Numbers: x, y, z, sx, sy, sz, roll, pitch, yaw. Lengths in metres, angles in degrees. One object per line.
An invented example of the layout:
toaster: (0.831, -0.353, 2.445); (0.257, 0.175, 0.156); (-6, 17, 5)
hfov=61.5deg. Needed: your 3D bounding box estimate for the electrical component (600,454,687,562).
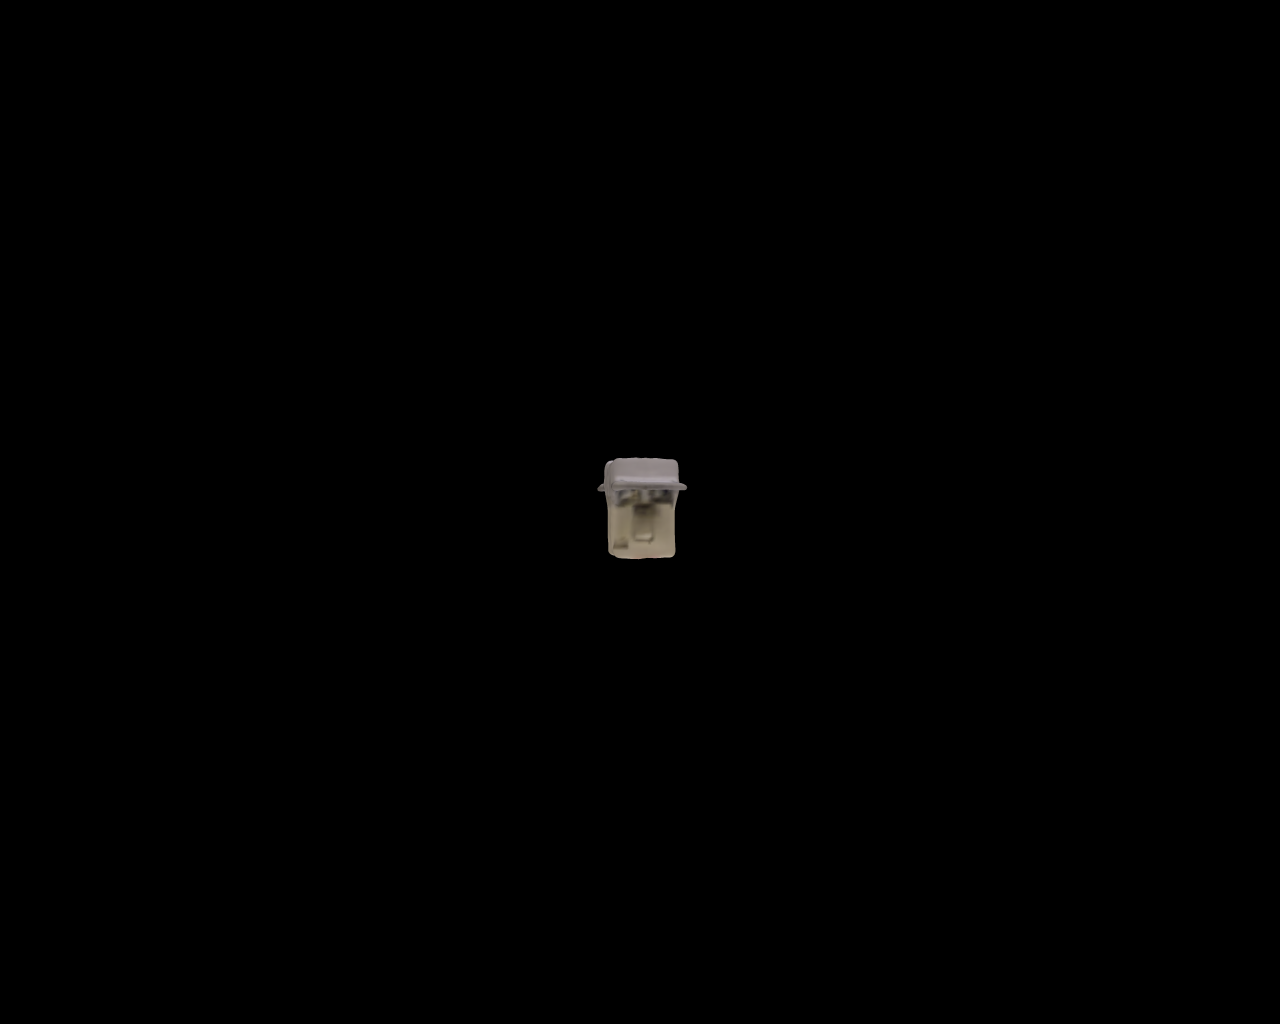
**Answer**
electrical component: (0.001, -0.003, 0.650); (0.042, 0.063, 0.081); (0, 0, -7)
